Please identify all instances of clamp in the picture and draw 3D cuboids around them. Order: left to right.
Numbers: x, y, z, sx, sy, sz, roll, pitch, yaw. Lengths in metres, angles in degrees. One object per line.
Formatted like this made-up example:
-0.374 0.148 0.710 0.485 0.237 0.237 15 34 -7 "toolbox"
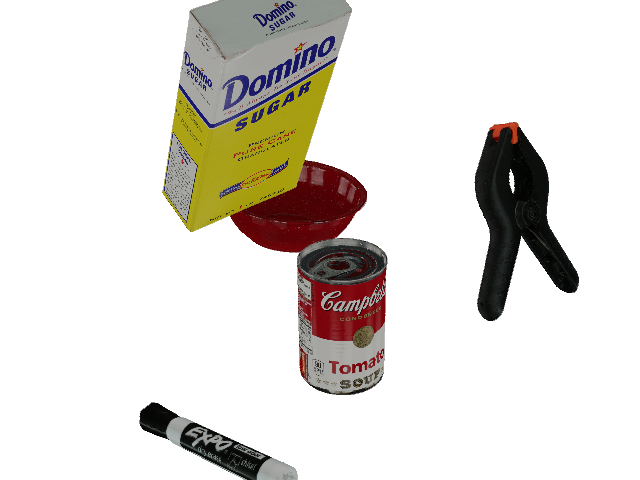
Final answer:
0.168 -0.014 0.939 0.120 0.171 0.039 -26 11 -40 "clamp"

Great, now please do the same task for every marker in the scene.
-0.065 0.123 0.636 0.121 0.020 0.020 16 10 38 "marker"

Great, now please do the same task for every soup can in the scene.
0.016 0.058 0.818 0.068 0.102 0.068 -1 27 0 "soup can"

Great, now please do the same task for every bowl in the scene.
-0.033 -0.032 1.140 0.162 0.055 0.162 4 28 -2 "bowl"

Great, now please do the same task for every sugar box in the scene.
-0.045 -0.083 0.679 0.093 0.048 0.176 -26 -22 -27 "sugar box"
